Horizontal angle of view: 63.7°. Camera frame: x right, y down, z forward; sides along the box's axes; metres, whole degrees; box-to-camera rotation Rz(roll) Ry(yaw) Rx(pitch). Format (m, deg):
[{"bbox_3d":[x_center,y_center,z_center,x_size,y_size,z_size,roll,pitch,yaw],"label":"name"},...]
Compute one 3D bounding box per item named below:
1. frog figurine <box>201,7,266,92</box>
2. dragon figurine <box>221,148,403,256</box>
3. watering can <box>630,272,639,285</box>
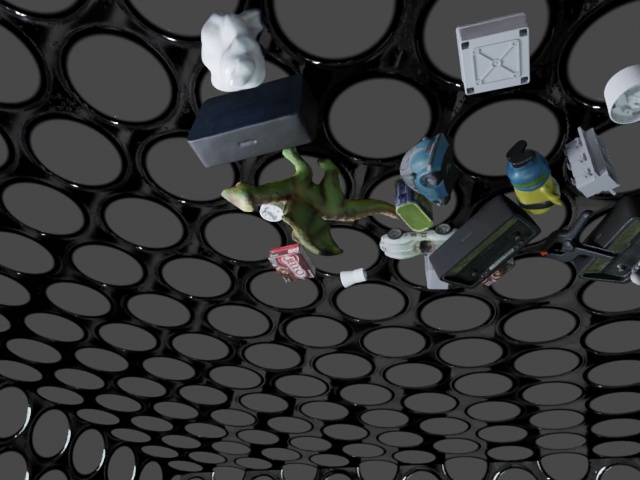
[{"bbox_3d":[-0.146,-0.298,0.848,0.122,0.163,0.134,20,138,-14],"label":"frog figurine"},{"bbox_3d":[0.003,-0.054,1.063,0.409,0.249,0.119,19,133,-12],"label":"dragon figurine"},{"bbox_3d":[0.884,0.096,1.206,0.345,0.106,0.221,18,142,-40],"label":"watering can"}]
